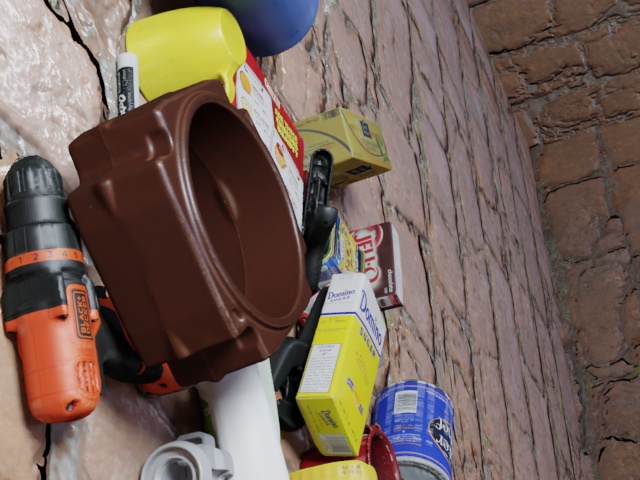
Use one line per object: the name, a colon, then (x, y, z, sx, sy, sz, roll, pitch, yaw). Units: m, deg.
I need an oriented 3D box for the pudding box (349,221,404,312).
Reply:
pudding box: (0.056, 0.039, 1.335, 0.039, 0.090, 0.113, 50, 30, -51)

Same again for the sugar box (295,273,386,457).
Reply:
sugar box: (0.026, 0.125, 1.093, 0.176, 0.048, 0.093, -70, 149, -45)

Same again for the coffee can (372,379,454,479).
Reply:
coffee can: (0.110, 0.253, 1.288, 0.140, 0.103, 0.103, -78, 146, -56)

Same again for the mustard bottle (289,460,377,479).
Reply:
mustard bottle: (0.016, 0.306, 0.981, 0.058, 0.096, 0.191, 42, 36, -57)

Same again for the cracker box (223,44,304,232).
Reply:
cracker box: (-0.079, -0.073, 1.073, 0.164, 0.072, 0.213, 58, 23, -43)

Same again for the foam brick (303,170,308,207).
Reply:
foam brick: (-0.028, -0.030, 1.213, 0.051, 0.053, 0.078, -68, 137, -62)

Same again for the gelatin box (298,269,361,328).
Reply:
gelatin box: (0.021, 0.088, 1.216, 0.089, 0.030, 0.073, -38, 118, -27)

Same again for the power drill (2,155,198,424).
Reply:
power drill: (-0.158, 0.041, 0.775, 0.187, 0.057, 0.184, 21, 56, -64)

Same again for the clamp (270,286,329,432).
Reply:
clamp: (-0.016, 0.150, 1.100, 0.209, 0.036, 0.164, -29, 113, -64)

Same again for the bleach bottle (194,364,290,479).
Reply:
bleach bottle: (-0.064, 0.169, 0.880, 0.103, 0.068, 0.251, 132, -52, -65)

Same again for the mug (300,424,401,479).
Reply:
mug: (0.032, 0.240, 1.107, 0.117, 0.082, 0.093, -84, 151, -48)

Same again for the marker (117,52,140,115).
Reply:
marker: (-0.166, -0.110, 0.932, 0.020, 0.020, 0.121, 43, 36, -57)

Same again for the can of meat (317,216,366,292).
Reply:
can of meat: (0.011, 0.023, 1.274, 0.084, 0.057, 0.102, 57, 25, -37)

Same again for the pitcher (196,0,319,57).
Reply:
pitcher: (-0.068, -0.282, 1.068, 0.243, 0.145, 0.149, 38, 47, -86)

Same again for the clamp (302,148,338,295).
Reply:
clamp: (-0.007, 0.001, 1.132, 0.120, 0.039, 0.171, -85, -176, -62)
